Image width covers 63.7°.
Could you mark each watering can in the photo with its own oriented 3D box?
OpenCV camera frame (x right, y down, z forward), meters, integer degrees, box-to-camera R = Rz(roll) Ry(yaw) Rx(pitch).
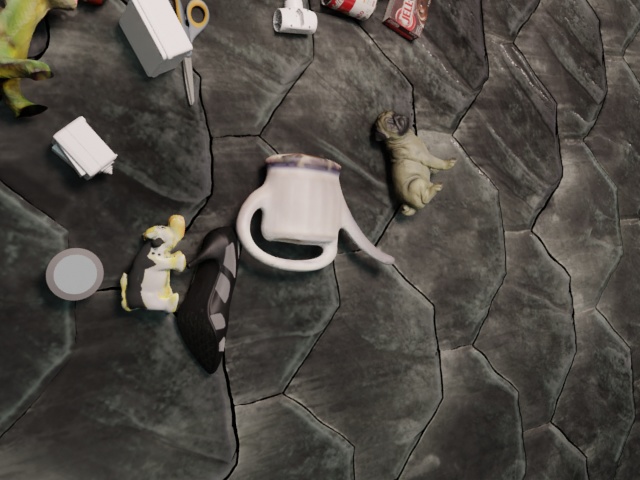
[{"bbox_3d":[0.003,-0.050,1.001,0.347,0.104,0.225,4,85,-30],"label":"watering can"}]

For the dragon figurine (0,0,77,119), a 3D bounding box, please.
[{"bbox_3d":[-0.524,-0.276,0.723,0.413,0.121,0.242,-25,91,-14],"label":"dragon figurine"}]
